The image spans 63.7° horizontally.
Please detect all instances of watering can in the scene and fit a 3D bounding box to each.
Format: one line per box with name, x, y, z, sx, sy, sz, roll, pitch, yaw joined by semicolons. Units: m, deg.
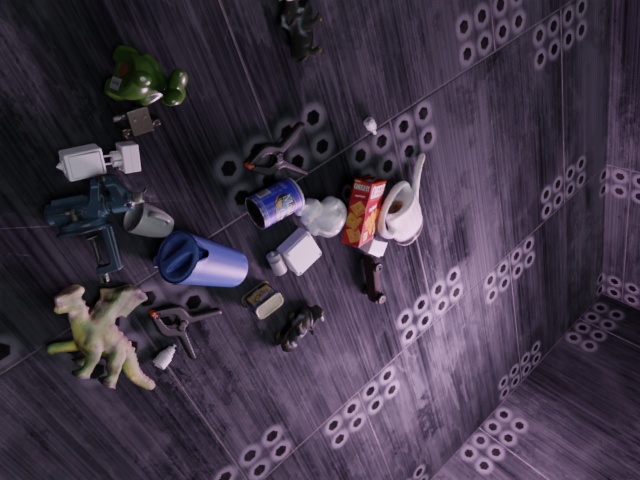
watering can;0.314;-0.130;1.840;0.353;0.104;0.220;-54;137;-24

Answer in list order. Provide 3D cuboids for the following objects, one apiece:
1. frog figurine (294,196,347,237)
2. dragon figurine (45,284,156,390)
frog figurine;0.005;-0.080;1.597;0.136;0.125;0.158;-46;146;12
dragon figurine;-0.522;0.233;1.317;0.404;0.123;0.245;42;72;-51
